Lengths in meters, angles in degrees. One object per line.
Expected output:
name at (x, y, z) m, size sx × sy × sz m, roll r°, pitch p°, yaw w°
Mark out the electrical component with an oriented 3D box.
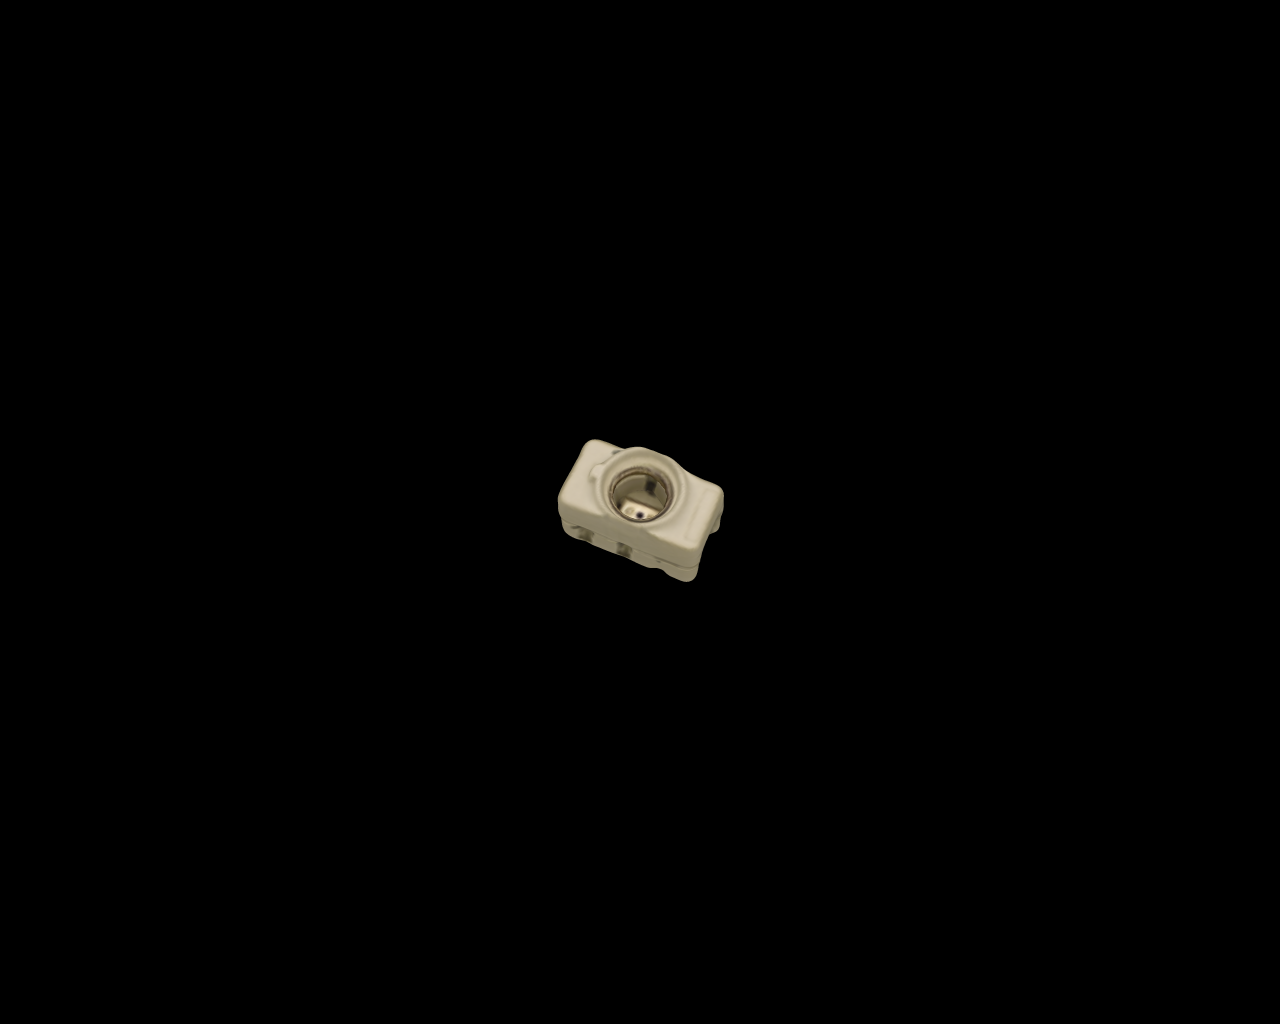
electrical component at (0.001, -0.003, 0.650) m, size 0.089 × 0.050 × 0.055 m, roll 22°, pitch -24°, yaw 10°
